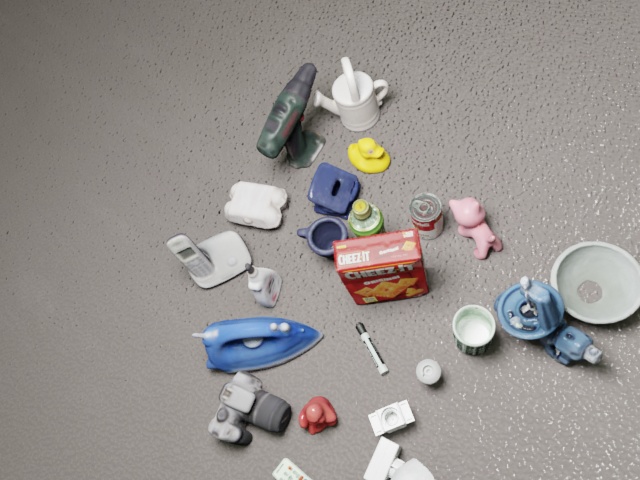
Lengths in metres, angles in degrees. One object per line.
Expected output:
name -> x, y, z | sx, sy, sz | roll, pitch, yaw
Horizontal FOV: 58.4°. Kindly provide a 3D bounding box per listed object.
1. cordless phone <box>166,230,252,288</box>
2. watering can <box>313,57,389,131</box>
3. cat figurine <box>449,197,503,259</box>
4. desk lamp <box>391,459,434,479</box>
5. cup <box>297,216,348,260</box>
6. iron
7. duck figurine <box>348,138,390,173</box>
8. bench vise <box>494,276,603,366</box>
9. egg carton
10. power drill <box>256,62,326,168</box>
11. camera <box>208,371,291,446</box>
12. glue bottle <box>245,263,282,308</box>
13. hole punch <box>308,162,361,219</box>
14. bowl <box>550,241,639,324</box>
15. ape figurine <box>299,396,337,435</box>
cordless phone -> -0.249, 0.024, 1.285 | 0.147, 0.185, 0.094 | -29, 63, 1
watering can -> 0.073, -0.347, 1.357 | 0.173, 0.194, 0.100 | -34, 63, -1
cat figurine -> 0.327, -0.036, 1.200 | 0.067, 0.118, 0.127 | -32, 63, -1
desk lamp -> 0.126, 0.477, 0.977 | 0.203, 0.214, 0.117 | -34, 63, -2
cup -> 0.012, 0.005, 1.277 | 0.117, 0.095, 0.092 | 7, 69, 17
iron -> -0.133, 0.201, 1.203 | 0.258, 0.142, 0.118 | -10, 65, 10
duck figurine -> 0.111, -0.210, 1.349 | 0.104, 0.086, 0.077 | 23, 75, 22
bench vise -> 0.421, 0.134, 1.045 | 0.206, 0.220, 0.121 | 19, 73, 21
egg carton -> -0.154, -0.082, 1.371 | 0.150, 0.069, 0.107 | 9, 70, 18
power drill -> -0.056, -0.272, 1.350 | 0.075, 0.209, 0.230 | 26, 76, 23
camera -> -0.139, 0.353, 1.162 | 0.136, 0.101, 0.143 | 17, 73, 21
glue bottle -> -0.128, 0.087, 1.233 | 0.037, 0.173, 0.078 | 5, 69, 17
hole punch -> 0.035, -0.116, 1.325 | 0.100, 0.091, 0.109 | 14, 71, 20
bowl -> 0.534, 0.091, 1.116 | 0.167, 0.075, 0.167 | -5, 66, 12
ape figurine -> -0.007, 0.346, 1.135 | 0.077, 0.092, 0.076 | 8, 69, 18
